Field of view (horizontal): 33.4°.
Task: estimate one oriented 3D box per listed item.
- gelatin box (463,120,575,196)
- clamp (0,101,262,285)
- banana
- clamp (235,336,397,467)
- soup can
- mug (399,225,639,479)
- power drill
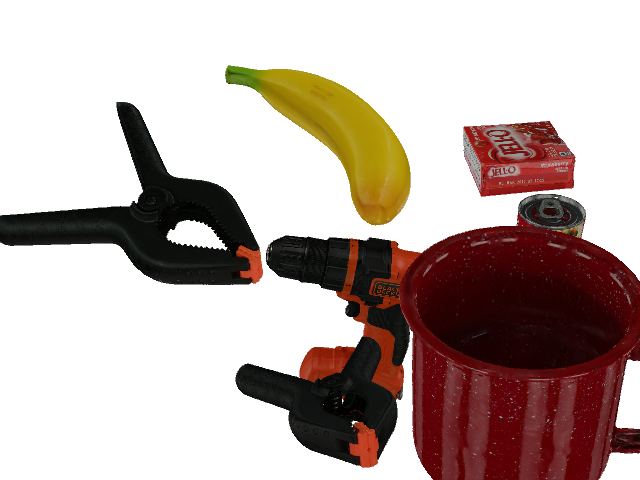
[{"bbox_3d":[0.157,-0.067,0.853,0.073,0.030,0.089,-4,25,0],"label":"gelatin box"},{"bbox_3d":[-0.129,-0.029,0.838,0.210,0.164,0.036,20,-33,18],"label":"clamp"},{"bbox_3d":[0.010,-0.062,0.653,0.069,0.037,0.198,-15,36,-24],"label":"banana"},{"bbox_3d":[-0.001,0.120,0.800,0.120,0.039,0.171,-15,16,-3],"label":"clamp"},{"bbox_3d":[0.235,0.012,1.106,0.068,0.102,0.068,0,32,0],"label":"soup can"},{"bbox_3d":[0.089,0.055,0.422,0.117,0.081,0.093,7,36,14],"label":"mug"},{"bbox_3d":[0.029,0.076,1.038,0.184,0.188,0.057,10,43,-3],"label":"power drill"}]
